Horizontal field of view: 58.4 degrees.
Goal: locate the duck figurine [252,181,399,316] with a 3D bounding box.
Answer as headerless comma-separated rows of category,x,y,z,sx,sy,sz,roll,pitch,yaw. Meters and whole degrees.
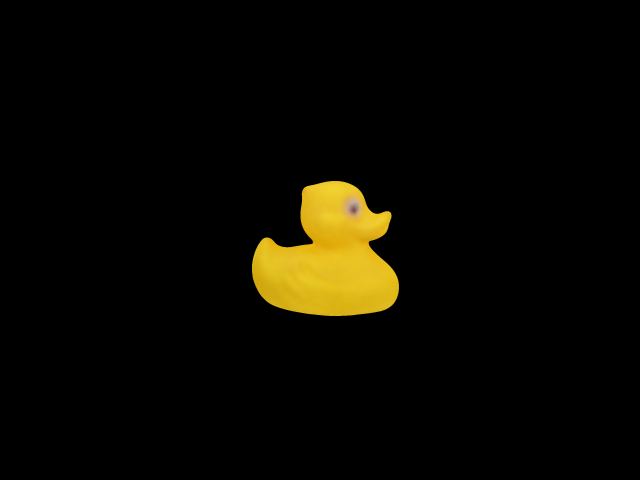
duck figurine,0.004,0.001,0.400,0.104,0.086,0.077,3,15,10
